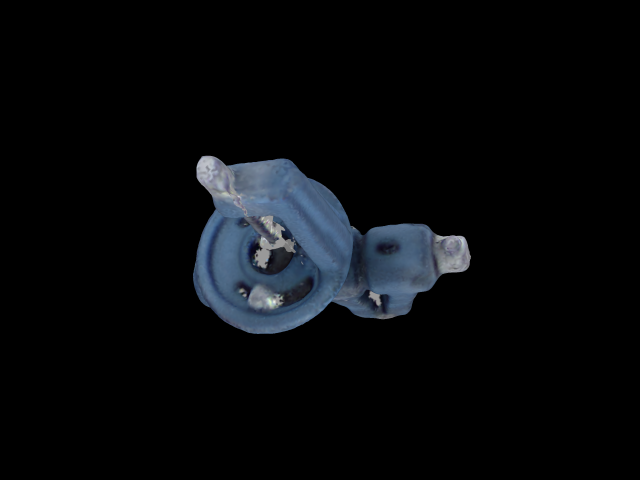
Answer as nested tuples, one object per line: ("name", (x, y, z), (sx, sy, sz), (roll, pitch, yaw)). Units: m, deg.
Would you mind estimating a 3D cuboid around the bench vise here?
("bench vise", (0.000, -0.009, 0.404), (0.207, 0.220, 0.121), (-17, 70, -6))
